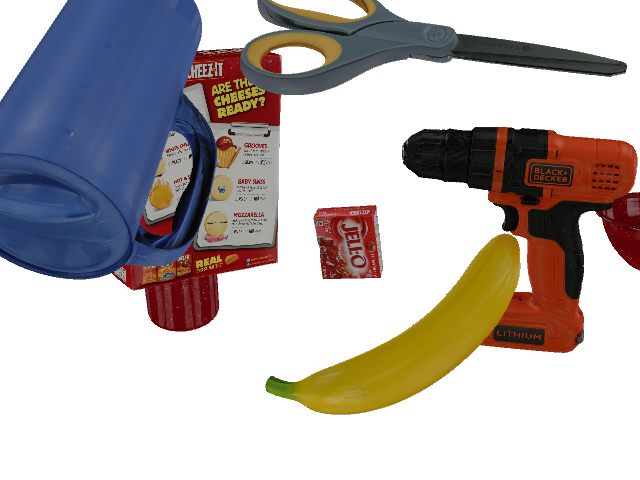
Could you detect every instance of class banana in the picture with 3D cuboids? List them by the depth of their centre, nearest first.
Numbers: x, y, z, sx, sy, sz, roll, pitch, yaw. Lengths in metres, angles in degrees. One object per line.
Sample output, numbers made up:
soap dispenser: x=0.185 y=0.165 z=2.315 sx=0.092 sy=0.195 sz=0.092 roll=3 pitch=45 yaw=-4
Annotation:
banana: x=0.063 y=0.058 z=0.675 sx=0.197 sy=0.037 sz=0.070 roll=-29 pitch=52 yaw=-17

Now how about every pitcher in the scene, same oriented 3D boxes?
pitcher: x=-0.162 y=-0.096 z=0.812 sx=0.145 sy=0.242 sz=0.149 roll=-5 pitch=-42 yaw=24

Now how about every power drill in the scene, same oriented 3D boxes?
power drill: x=0.156 y=-0.003 z=0.879 sx=0.184 sy=0.188 sz=0.057 roll=6 pitch=28 yaw=11

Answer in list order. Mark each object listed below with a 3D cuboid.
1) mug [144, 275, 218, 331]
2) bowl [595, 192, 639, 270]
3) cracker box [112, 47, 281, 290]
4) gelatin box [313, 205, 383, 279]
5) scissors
mug: x=-0.166 y=0.044 z=1.208 sx=0.117 sy=0.081 sz=0.093 roll=26 pitch=41 yaw=36
bowl: x=0.349 y=-0.002 z=1.044 sx=0.162 sy=0.055 sz=0.162 roll=0 pitch=17 yaw=0
cracker box: x=-0.124 y=-0.073 z=1.033 sx=0.163 sy=0.214 sz=0.072 roll=-11 pitch=21 yaw=-32
gelatin box: x=0.034 y=0.003 z=1.289 sx=0.073 sy=0.089 sz=0.030 roll=-2 pitch=29 yaw=12
scissors: x=0.045 y=-0.092 z=0.552 sx=0.202 sy=0.096 sz=0.016 roll=24 pitch=-32 yaw=23
